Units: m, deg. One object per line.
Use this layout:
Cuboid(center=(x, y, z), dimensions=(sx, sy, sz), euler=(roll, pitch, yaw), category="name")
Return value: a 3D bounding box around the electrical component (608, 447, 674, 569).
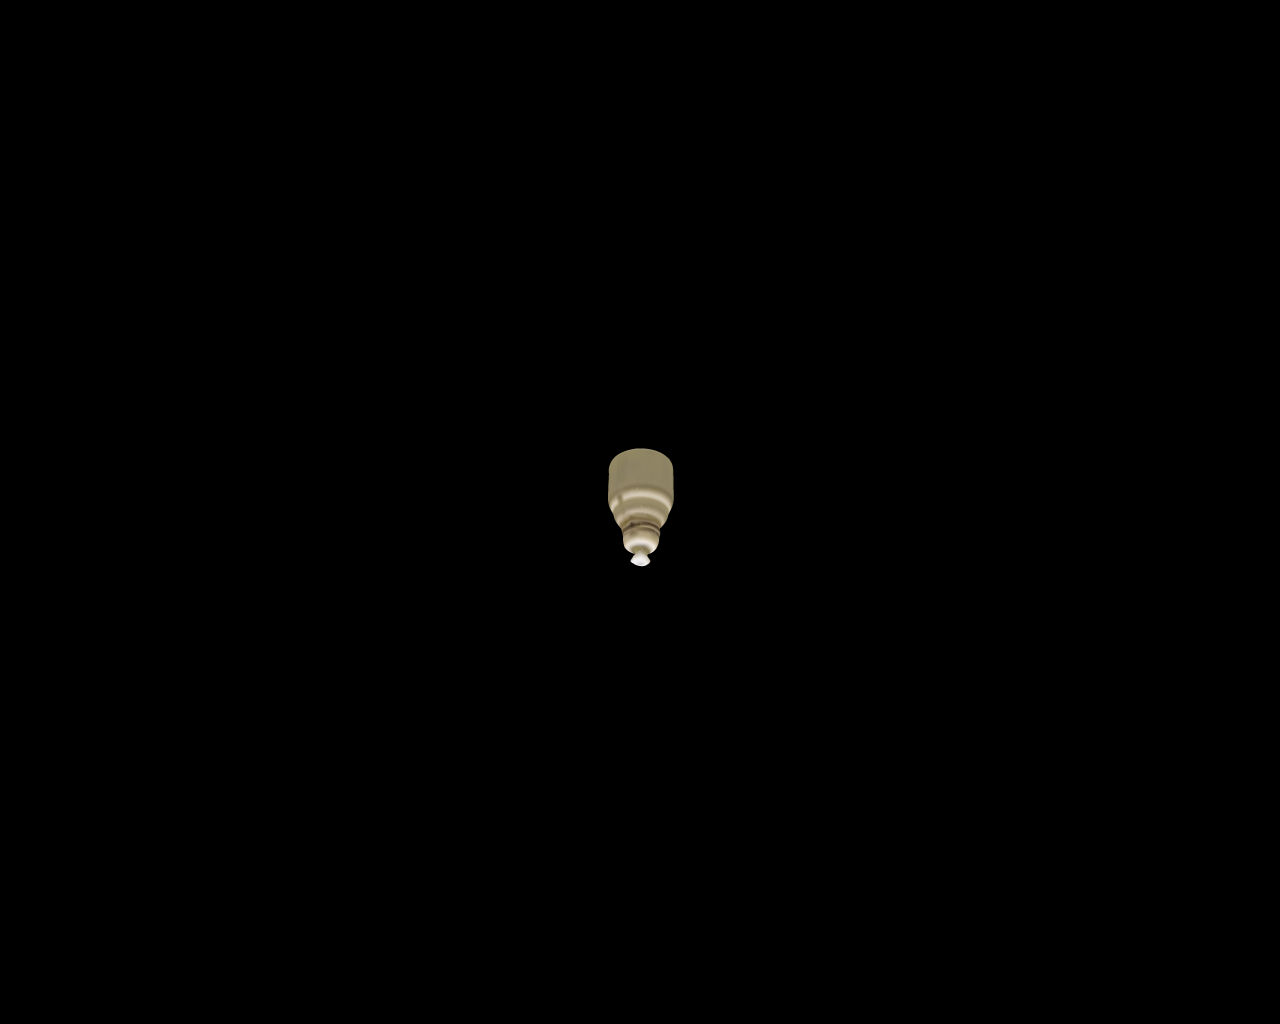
Cuboid(center=(0.001, -0.003, 0.650), dimensions=(0.040, 0.078, 0.040), euler=(0, -33, 0), category="electrical component")
